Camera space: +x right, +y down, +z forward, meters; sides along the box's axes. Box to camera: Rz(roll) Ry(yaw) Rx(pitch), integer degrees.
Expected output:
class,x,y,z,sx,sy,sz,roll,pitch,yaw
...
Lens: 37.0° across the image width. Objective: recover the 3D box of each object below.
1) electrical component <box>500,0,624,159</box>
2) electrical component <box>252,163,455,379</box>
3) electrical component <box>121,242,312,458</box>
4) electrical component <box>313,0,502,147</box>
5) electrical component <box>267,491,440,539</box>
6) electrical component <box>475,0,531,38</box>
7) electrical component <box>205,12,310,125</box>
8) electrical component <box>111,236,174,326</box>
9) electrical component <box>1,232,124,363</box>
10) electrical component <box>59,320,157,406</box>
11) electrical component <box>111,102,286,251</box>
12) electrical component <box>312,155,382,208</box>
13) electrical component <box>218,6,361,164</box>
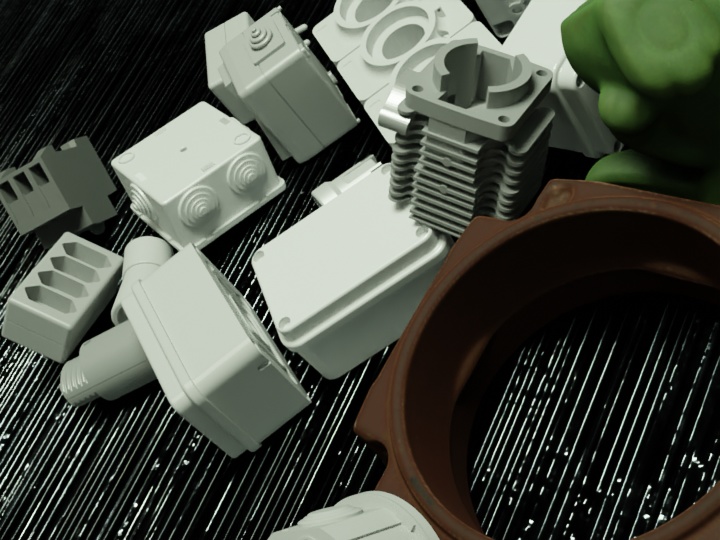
class,x,y,z,sx,sy,sz,roll,pitch,yaw
electrical component,0.138,-0.131,0.629,0.057,0.078,0.113,18,70,44
electrical component,0.000,0.000,0.639,0.113,0.057,0.078,-34,46,8
electrical component,-0.089,0.048,0.648,0.057,0.078,0.113,-38,46,0
electrical component,0.038,-0.136,0.710,0.089,0.061,0.150,-36,46,6
electrical component,-0.002,0.139,0.461,0.080,0.051,0.080,5,98,45
electrical component,0.116,-0.215,0.685,0.109,0.108,0.056,-16,54,24
electrical component,-0.072,-0.160,0.811,0.077,0.047,0.065,-25,48,17
electrical component,-0.147,0.009,0.742,0.044,0.044,0.065,-24,43,17
electrical component,-0.210,0.031,0.755,0.047,0.075,0.083,25,39,-1
electrical component,-0.164,0.063,0.711,0.081,0.043,0.043,-26,48,15
electrical component,-0.115,-0.067,0.756,0.100,0.048,0.100,-37,43,-17
electrical component,-0.001,-0.047,0.688,0.046,0.040,0.040,-37,45,-3
electrical component,-0.055,-0.128,0.742,0.061,0.096,0.061,-34,46,8
